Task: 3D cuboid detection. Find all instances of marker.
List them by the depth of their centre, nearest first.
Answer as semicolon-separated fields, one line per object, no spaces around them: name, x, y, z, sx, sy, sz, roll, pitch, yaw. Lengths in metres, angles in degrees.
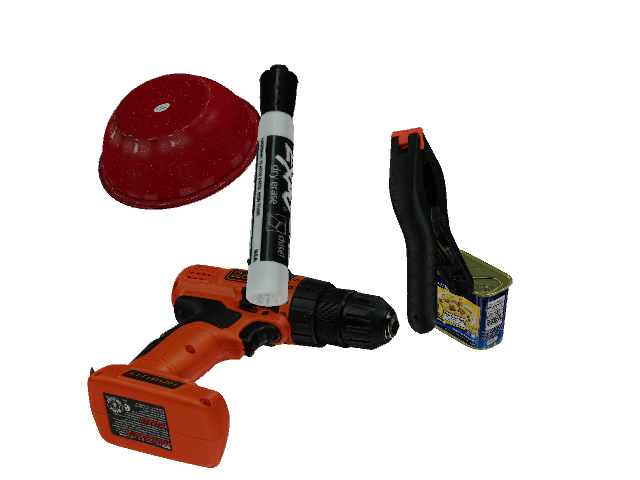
marker;-0.022;-0.029;0.500;0.020;0.121;0.020;2;-23;0

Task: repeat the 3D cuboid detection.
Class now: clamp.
clamp;0.088;-0.007;0.914;0.039;0.171;0.120;-13;17;24

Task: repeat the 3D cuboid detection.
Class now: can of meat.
can of meat;0.172;0.070;1.255;0.057;0.084;0.102;-23;38;-35

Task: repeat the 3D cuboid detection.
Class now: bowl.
bowl;-0.137;-0.103;0.979;0.162;0.162;0.055;0;-42;18

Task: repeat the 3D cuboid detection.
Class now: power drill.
power drill;-0.057;0.081;0.753;0.185;0.057;0.187;6;27;26
